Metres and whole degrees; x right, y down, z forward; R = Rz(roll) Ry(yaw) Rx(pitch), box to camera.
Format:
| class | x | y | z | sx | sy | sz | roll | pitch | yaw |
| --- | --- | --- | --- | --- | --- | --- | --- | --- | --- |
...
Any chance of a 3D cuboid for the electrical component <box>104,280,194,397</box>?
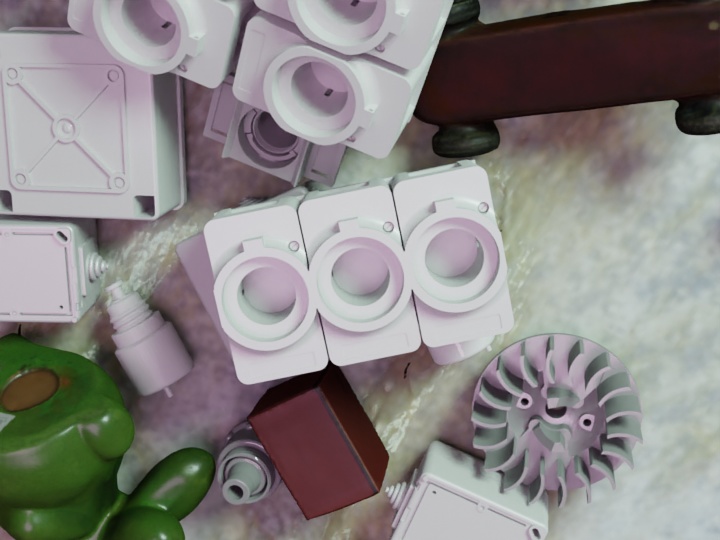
| class | x | y | z | sx | sy | sz | roll | pitch | yaw |
| --- | --- | --- | --- | --- | --- | --- | --- | --- | --- |
| electrical component | -0.137 | 0.043 | 0.679 | 0.040 | 0.040 | 0.078 | -25 | 99 | 15 |

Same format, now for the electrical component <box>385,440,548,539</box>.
| class | x | y | z | sx | sy | sz | roll | pitch | yaw |
| --- | --- | --- | --- | --- | --- | --- | --- | --- | --- |
| electrical component | 0.061 | 0.150 | 0.662 | 0.096 | 0.061 | 0.061 | 24 | 107 | 3 |

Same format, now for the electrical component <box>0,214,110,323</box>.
| class | x | y | z | sx | sy | sz | roll | pitch | yaw |
| --- | --- | --- | --- | --- | --- | --- | --- | --- | --- |
| electrical component | -0.201 | -0.006 | 0.670 | 0.096 | 0.061 | 0.061 | 1 | 107 | 2 |

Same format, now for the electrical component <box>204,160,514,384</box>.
| class | x | y | z | sx | sy | sz | roll | pitch | yaw |
| --- | --- | --- | --- | --- | --- | --- | --- | --- | --- |
| electrical component | 0.000 | 0.000 | 0.582 | 0.150 | 0.061 | 0.089 | -11 | 100 | 2 |

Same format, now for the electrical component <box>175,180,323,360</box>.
| class | x | y | z | sx | sy | sz | roll | pitch | yaw |
| --- | --- | --- | --- | --- | --- | --- | --- | --- | --- |
| electrical component | -0.048 | 0.002 | 0.648 | 0.100 | 0.048 | 0.099 | -24 | 100 | 15 |

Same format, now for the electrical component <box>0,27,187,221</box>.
| class | x | y | z | sx | sy | sz | roll | pitch | yaw |
| --- | --- | --- | --- | --- | --- | --- | --- | --- | --- |
| electrical component | -0.163 | -0.088 | 0.640 | 0.109 | 0.056 | 0.108 | 3 | 105 | 9 |

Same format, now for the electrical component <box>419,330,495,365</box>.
| class | x | y | z | sx | sy | sz | roll | pitch | yaw |
| --- | --- | --- | --- | --- | --- | --- | --- | --- | --- |
| electrical component | 0.050 | 0.020 | 0.640 | 0.040 | 0.040 | 0.078 | -23 | 100 | 15 |

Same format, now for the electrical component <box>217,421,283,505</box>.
| class | x | y | z | sx | sy | sz | roll | pitch | yaw |
| --- | --- | --- | --- | --- | --- | --- | --- | --- | --- |
| electrical component | -0.070 | 0.126 | 0.678 | 0.048 | 0.062 | 0.048 | 3 | 105 | 9 |

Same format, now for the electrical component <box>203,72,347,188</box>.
| class | x | y | z | sx | sy | sz | roll | pitch | yaw |
| --- | --- | --- | --- | --- | --- | --- | --- | --- | --- |
| electrical component | -0.043 | -0.085 | 0.615 | 0.081 | 0.063 | 0.042 | 23 | 123 | 4 |

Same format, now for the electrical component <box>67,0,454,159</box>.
| class | x | y | z | sx | sy | sz | roll | pitch | yaw |
| --- | --- | --- | --- | --- | --- | --- | --- | --- | --- |
| electrical component | -0.052 | -0.143 | 0.552 | 0.186 | 0.060 | 0.105 | 23 | 129 | 4 |
